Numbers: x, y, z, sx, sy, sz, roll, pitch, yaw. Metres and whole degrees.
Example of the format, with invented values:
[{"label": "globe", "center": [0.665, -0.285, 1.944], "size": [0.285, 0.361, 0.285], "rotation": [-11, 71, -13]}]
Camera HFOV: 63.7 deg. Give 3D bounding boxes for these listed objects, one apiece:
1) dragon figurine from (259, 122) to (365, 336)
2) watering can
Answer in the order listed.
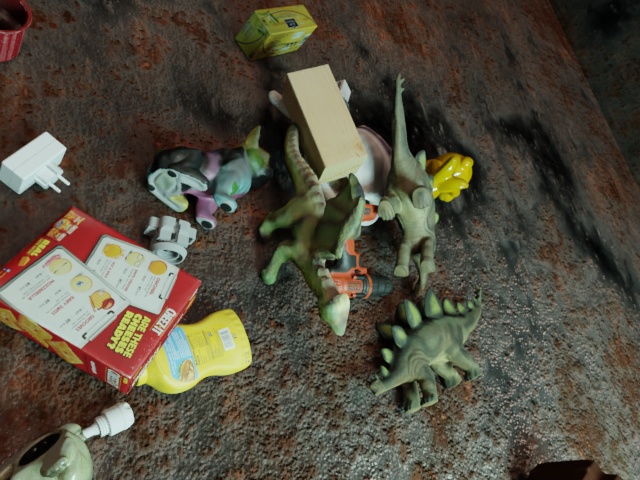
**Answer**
[{"label": "dragon figurine", "center": [0.003, -0.045, 0.890], "size": [0.122, 0.414, 0.241], "rotation": [7, -14, -37]}, {"label": "watering can", "center": [0.044, -0.197, 1.123], "size": [0.227, 0.348, 0.102], "rotation": [-28, -5, -42]}]
